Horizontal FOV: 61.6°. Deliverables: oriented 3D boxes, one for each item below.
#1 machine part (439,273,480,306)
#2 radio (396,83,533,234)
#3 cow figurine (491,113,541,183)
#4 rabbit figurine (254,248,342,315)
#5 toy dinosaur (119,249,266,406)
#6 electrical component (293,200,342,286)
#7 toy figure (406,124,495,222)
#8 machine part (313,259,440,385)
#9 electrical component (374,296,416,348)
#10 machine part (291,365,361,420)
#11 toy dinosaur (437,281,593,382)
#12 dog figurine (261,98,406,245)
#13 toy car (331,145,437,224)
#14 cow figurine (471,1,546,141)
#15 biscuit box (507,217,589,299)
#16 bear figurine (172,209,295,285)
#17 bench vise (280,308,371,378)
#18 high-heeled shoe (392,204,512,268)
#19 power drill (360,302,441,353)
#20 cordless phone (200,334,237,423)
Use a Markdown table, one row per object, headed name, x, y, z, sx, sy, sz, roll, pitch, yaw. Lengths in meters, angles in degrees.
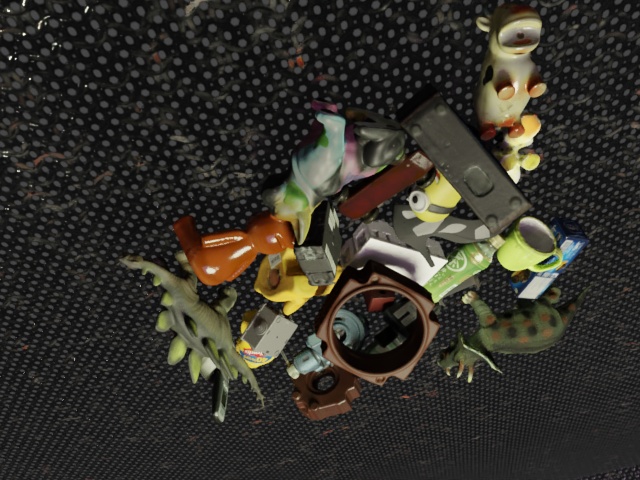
| name | x | y | z | sx | sy | sz | roll | pitch | yaw |
| --- | --- | --- | --- | --- | --- | --- | --- | --- | --- |
| machine part | 0.289 | 0.107 | 1.205 | 0.139 | 0.039 | 0.084 | -29 | 127 | 21 |
| radio | 0.211 | -0.121 | 0.797 | 0.073 | 0.131 | 0.229 | -41 | 99 | 19 |
| cow figurine | 0.316 | -0.140 | 0.911 | 0.068 | 0.098 | 0.167 | 6 | 116 | -13 |
| rabbit figurine | -0.032 | 0.083 | 1.058 | 0.173 | 0.122 | 0.162 | 1 | 143 | -41 |
| toy dinosaur | -0.226 | 0.174 | 1.049 | 0.105 | 0.199 | 0.470 | -22 | 135 | 17 |
| electrical component | -0.002 | -0.003 | 0.946 | 0.058 | 0.134 | 0.114 | -3 | 139 | 14 |
| toy figure | 0.224 | -0.106 | 0.918 | 0.089 | 0.082 | 0.180 | 35 | 115 | -13 |
| machine part | 0.105 | 0.156 | 1.011 | 0.201 | 0.087 | 0.201 | 28 | 103 | -9 |
| electrical component | 0.165 | 0.169 | 1.103 | 0.119 | 0.075 | 0.047 | -30 | 151 | -19 |
| machine part | 0.012 | 0.345 | 1.311 | 0.179 | 0.179 | 0.056 | -17 | 134 | 6 |
| toy dinosaur | 0.463 | 0.201 | 1.229 | 0.405 | 0.192 | 0.131 | -14 | 140 | 6 |
| dog figurine | 0.015 | -0.098 | 0.832 | 0.191 | 0.109 | 0.219 | 10 | 119 | -18 |
| toy car | 0.107 | -0.096 | 0.914 | 0.089 | 0.053 | 0.202 | 34 | 135 | -23 |
| cow figurine | 0.266 | -0.247 | 0.766 | 0.086 | 0.127 | 0.194 | -10 | 152 | -1 |
| biscuit box | 0.486 | 0.042 | 1.155 | 0.059 | 0.063 | 0.202 | 5 | 135 | -17 |
| bear figurine | -0.141 | -0.008 | 0.950 | 0.196 | 0.132 | 0.120 | -32 | 138 | -3 |
| bench vise | 0.007 | 0.227 | 1.189 | 0.224 | 0.129 | 0.240 | -23 | 163 | 2 |
| high-heeled shoe | 0.257 | -0.053 | 1.025 | 0.249 | 0.086 | 0.145 | -30 | 97 | -13 |
| power drill | 0.169 | 0.239 | 1.237 | 0.232 | 0.086 | 0.207 | -37 | 173 | -23 |
| cordless phone | -0.236 | 0.296 | 1.190 | 0.089 | 0.184 | 0.146 | -7 | 138 | 3 |
